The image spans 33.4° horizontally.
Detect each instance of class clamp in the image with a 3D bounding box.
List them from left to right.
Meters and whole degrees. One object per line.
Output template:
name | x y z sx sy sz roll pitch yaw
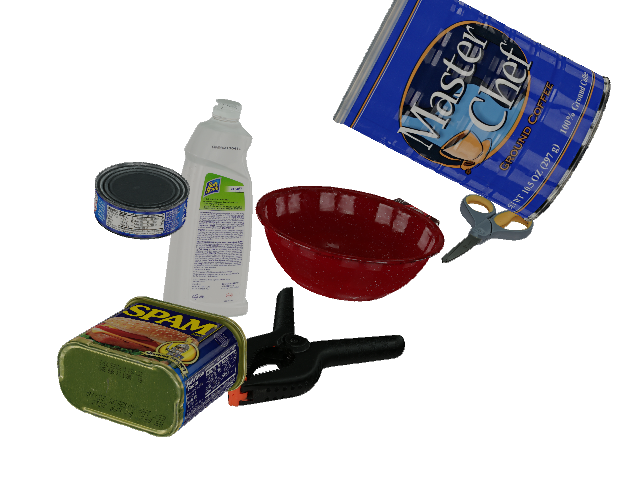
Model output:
clamp | -0.018 0.120 1.119 0.165 0.036 0.209 18 29 23

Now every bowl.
bowl | 0.021 0.007 0.905 0.162 0.055 0.162 9 22 -4

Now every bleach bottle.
bleach bottle | -0.117 -0.037 1.230 0.102 0.251 0.068 -1 20 -35

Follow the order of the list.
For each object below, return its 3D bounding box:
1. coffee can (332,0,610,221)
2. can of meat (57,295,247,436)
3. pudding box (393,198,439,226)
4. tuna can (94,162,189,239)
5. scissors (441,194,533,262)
coffee can | 0.093 -0.089 0.668 0.140 0.103 0.103 27 -1 -2
can of meat | -0.114 0.084 0.723 0.102 0.057 0.083 12 22 23
pudding box | 0.101 -0.017 1.546 0.113 0.039 0.090 -21 35 -31
tuna can | -0.164 -0.037 0.976 0.086 0.034 0.086 7 32 -5
scissors | 0.166 -0.016 1.203 0.201 0.016 0.096 -13 40 -45
